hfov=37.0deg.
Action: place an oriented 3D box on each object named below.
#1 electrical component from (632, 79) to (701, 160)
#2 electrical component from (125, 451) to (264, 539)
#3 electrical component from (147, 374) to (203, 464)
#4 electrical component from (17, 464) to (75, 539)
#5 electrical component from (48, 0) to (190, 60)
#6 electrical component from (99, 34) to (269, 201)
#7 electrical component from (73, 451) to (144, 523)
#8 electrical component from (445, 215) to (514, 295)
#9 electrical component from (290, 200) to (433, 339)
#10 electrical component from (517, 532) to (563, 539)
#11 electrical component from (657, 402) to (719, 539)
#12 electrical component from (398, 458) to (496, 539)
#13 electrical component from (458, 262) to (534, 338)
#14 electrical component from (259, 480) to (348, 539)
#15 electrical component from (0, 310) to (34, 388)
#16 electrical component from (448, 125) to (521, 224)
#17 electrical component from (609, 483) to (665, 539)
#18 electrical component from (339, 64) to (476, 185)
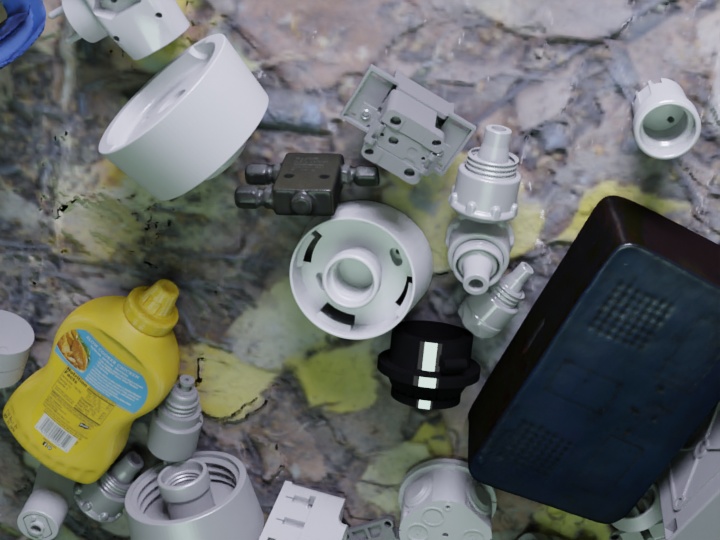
[{"bbox_3d":[0.192,-0.097,0.681,0.040,0.046,0.040,3,121,5],"label":"electrical component"},{"bbox_3d":[-0.136,0.187,0.863,0.108,0.108,0.060,-6,114,11],"label":"electrical component"},{"bbox_3d":[-0.145,0.117,0.857,0.040,0.040,0.078,17,121,-3],"label":"electrical component"},{"bbox_3d":[-0.261,0.195,0.904,0.044,0.065,0.044,3,121,5],"label":"electrical component"},{"bbox_3d":[-0.162,-0.170,0.685,0.079,0.043,0.077,-23,115,19],"label":"electrical component"},{"bbox_3d":[-0.107,-0.092,0.691,0.108,0.108,0.060,-31,118,23],"label":"electrical component"},{"bbox_3d":[-0.206,0.177,0.900,0.048,0.048,0.062,38,111,-15],"label":"electrical component"},{"bbox_3d":[0.081,-0.008,0.739,0.048,0.062,0.048,5,127,6],"label":"electrical component"},{"bbox_3d":[0.000,0.000,0.769,0.099,0.064,0.099,4,109,11],"label":"electrical component"},{"bbox_3d":[0.156,0.252,0.890,0.057,0.058,0.078,28,121,-12],"label":"electrical component"},{"bbox_3d":[0.270,0.141,0.779,0.056,0.108,0.108,29,120,-7],"label":"electrical component"},{"bbox_3d":[0.070,0.197,0.871,0.080,0.051,0.080,3,121,5],"label":"electrical component"},{"bbox_3d":[0.100,0.019,0.771,0.035,0.035,0.061,34,116,-13],"label":"electrical component"},{"bbox_3d":[-0.053,0.267,0.901,0.062,0.089,0.150,14,124,8],"label":"electrical component"},{"bbox_3d":[-0.316,0.031,0.821,0.138,0.052,0.073,23,120,-7],"label":"electrical component"},{"bbox_3d":[0.087,-0.065,0.717,0.048,0.048,0.062,10,115,2],"label":"electrical component"},{"bbox_3d":[0.225,0.197,0.855,0.066,0.048,0.055,-21,124,18],"label":"electrical component"},{"bbox_3d":[0.030,-0.091,0.697,0.081,0.063,0.042,28,121,-10],"label":"electrical component"}]
